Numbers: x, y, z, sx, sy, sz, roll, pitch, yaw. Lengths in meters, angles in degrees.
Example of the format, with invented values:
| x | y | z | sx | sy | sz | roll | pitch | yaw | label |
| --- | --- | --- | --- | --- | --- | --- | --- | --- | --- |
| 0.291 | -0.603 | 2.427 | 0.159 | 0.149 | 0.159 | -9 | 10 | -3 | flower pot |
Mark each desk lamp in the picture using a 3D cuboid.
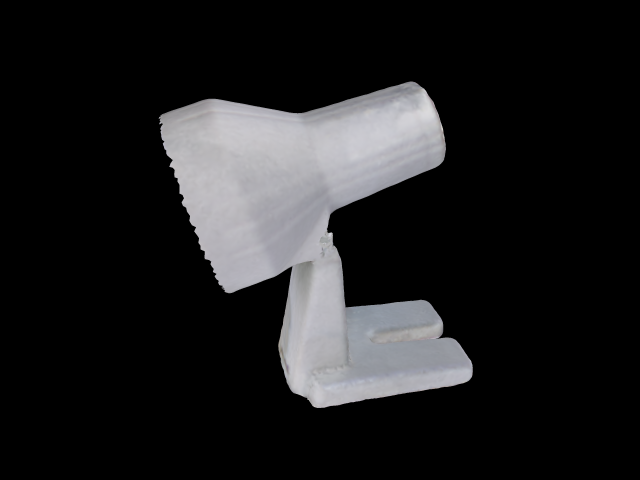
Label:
| x | y | z | sx | sy | sz | roll | pitch | yaw | label |
| --- | --- | --- | --- | --- | --- | --- | --- | --- | --- |
| 0.004 | 0.001 | 0.400 | 0.203 | 0.214 | 0.117 | -6 | 28 | -11 | desk lamp |
